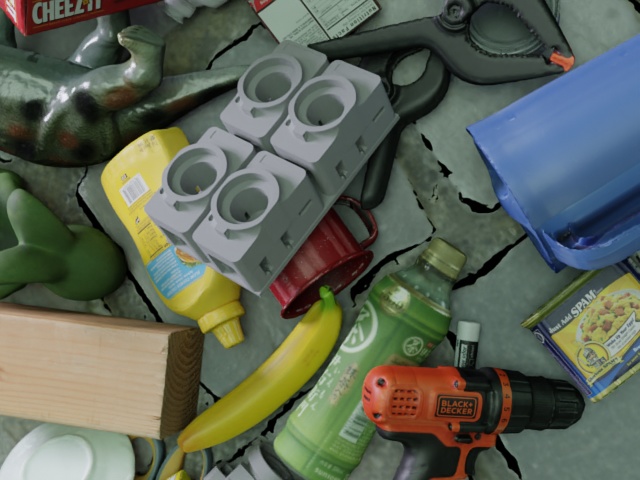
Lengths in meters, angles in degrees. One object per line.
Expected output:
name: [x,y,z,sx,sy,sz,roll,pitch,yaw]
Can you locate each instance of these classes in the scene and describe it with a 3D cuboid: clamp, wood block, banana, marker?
clamp: [0.057,-0.111,0.900,0.171,0.039,0.120,-40,80,9]
wood block: [-0.215,0.110,0.932,0.206,0.090,0.091,6,90,14]
clamp: [0.108,-0.193,0.847,0.210,0.036,0.165,20,108,10]
banana: [-0.041,0.111,0.903,0.198,0.069,0.037,-49,47,15]
marker: [0.117,0.128,0.885,0.020,0.020,0.121,7,89,14]

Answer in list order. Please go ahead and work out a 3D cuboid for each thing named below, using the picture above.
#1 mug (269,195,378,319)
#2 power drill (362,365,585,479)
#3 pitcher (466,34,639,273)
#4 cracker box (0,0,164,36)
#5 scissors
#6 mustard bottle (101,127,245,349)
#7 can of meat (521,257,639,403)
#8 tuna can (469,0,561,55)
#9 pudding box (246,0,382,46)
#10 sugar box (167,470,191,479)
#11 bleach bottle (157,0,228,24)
mug: [-0.006,0.001,0.893,0.117,0.093,0.081,-30,74,-20]
power drill: [0.114,0.192,0.847,0.184,0.057,0.188,6,95,-13]
pitcher: [0.247,-0.083,0.804,0.243,0.145,0.149,-31,81,8]
cracker box: [-0.218,-0.270,0.889,0.164,0.072,0.214,-23,56,-28]
scissors: [-0.170,0.253,0.953,0.096,0.016,0.202,35,96,14]
mustard bottle: [-0.116,0.005,0.921,0.096,0.058,0.191,-34,80,38]
can of meat: [0.225,0.066,0.843,0.102,0.057,0.084,-41,81,9]
tuna can: [0.155,-0.188,0.882,0.086,0.033,0.086,-1,88,14]
pudding box: [-0.015,-0.214,0.900,0.090,0.039,0.113,-36,113,9]
sugar box: [-0.167,0.284,0.916,0.176,0.048,0.093,-31,98,7]
bleach bottle: [-0.065,-0.304,0.928,0.103,0.068,0.251,40,100,15]
